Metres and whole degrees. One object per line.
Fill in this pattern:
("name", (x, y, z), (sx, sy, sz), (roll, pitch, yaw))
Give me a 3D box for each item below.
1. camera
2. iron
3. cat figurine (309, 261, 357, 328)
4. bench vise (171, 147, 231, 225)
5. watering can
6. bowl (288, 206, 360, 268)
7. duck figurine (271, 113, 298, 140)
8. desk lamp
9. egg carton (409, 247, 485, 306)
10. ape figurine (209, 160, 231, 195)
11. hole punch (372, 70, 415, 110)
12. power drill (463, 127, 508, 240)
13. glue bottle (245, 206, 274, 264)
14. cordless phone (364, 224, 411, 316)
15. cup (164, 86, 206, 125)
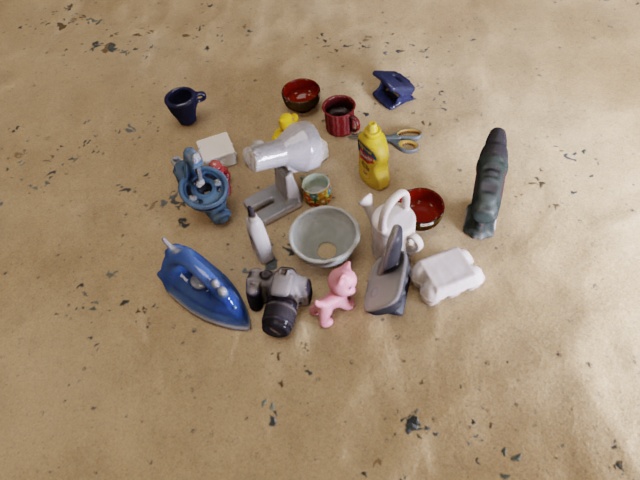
("camera", (-0.098, 0.132, 1.235), (0.143, 0.101, 0.137), (6, 54, 10))
("iron", (-0.253, 0.092, 1.255), (0.257, 0.142, 0.119), (32, 62, 26))
("cat figurine", (0.033, 0.110, 1.228), (0.128, 0.118, 0.067), (-38, 58, -21))
("bench vise", (-0.315, -0.152, 1.394), (0.206, 0.220, 0.122), (25, 59, 22))
("watering can", (0.157, -0.040, 1.280), (0.172, 0.194, 0.101), (17, 57, 18))
("bowl", (0.012, 0.005, 1.336), (0.167, 0.075, 0.167), (-3, 53, 4))
("duck figurine", (-0.094, -0.306, 1.572), (0.077, 0.086, 0.105), (34, 63, 27))
("desk lamp", (-0.093, -0.167, 1.388), (0.203, 0.214, 0.117), (-31, 56, -17))
("egg carton", (0.277, 0.079, 1.257), (0.150, 0.069, 0.107), (-21, 54, -10))
("ape figurine", (-0.265, -0.168, 1.482), (0.076, 0.092, 0.078), (22, 58, 21))
("hole punch", (0.211, -0.447, 1.645), (0.101, 0.091, 0.108), (-28, 56, -15))
("power drill", (0.378, -0.110, 1.302), (0.075, 0.209, 0.230), (9, 55, 13))
("glue bottle", (-0.145, -0.021, 1.309), (0.037, 0.173, 0.078), (-27, 55, -14))
("cordless phone", (0.143, 0.065, 1.209), (0.094, 0.185, 0.147), (6, 54, 10))
("cup", (-0.379, -0.383, 1.652), (0.118, 0.095, 0.091), (-15, 53, -6))
